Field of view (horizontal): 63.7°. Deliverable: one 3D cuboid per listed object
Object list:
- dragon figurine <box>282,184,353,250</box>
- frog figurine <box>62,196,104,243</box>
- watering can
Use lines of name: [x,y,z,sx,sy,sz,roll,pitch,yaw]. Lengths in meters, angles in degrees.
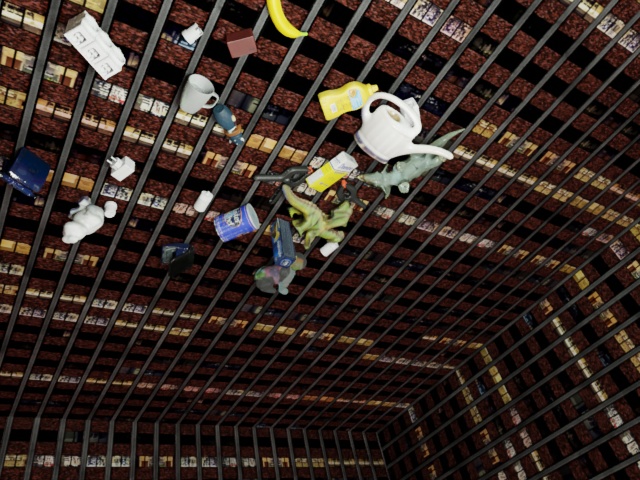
dragon figurine: [0.006,-0.100,1.996,0.243,0.125,0.401,-20,-39,-5]
frog figurine: [-0.805,-0.049,1.755,0.137,0.163,0.120,-26,-42,10]
watering can: [0.263,-0.341,1.743,0.220,0.347,0.106,-44,6,40]
